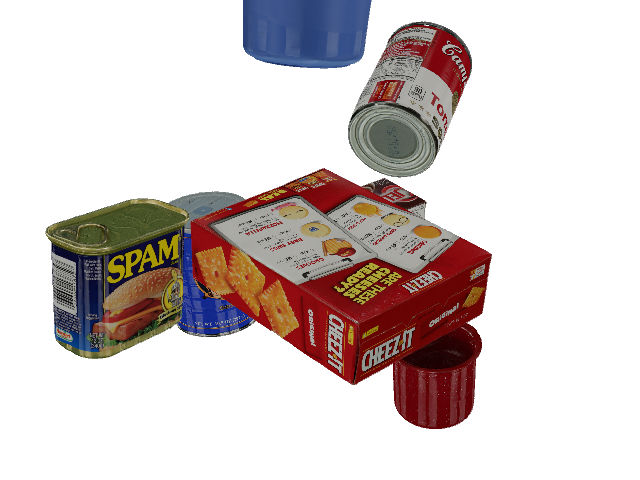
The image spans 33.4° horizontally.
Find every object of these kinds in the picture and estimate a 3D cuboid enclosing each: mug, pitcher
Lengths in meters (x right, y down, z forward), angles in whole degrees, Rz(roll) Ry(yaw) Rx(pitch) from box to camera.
[{"bbox_3d":[0.121,0.129,1.078,0.093,0.081,0.117,21,39,33],"label":"mug"},{"bbox_3d":[0.000,-0.271,0.899,0.145,0.243,0.149,7,18,7],"label":"pitcher"}]

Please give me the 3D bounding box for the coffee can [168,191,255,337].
[{"bbox_3d":[-0.128,0.027,1.245,0.103,0.140,0.103,-4,25,2],"label":"coffee can"}]

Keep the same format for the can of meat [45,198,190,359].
[{"bbox_3d":[-0.141,0.026,0.749,0.058,0.084,0.101,19,26,32],"label":"can of meat"}]

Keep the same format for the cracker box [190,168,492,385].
[{"bbox_3d":[0.014,0.024,0.935,0.163,0.072,0.214,-24,39,-36],"label":"cracker box"}]

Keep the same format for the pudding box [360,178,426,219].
[{"bbox_3d":[0.080,-0.044,1.517,0.113,0.039,0.090,-23,37,-32],"label":"pudding box"}]

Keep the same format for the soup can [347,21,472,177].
[{"bbox_3d":[0.066,-0.104,0.780,0.069,0.068,0.102,0,43,27],"label":"soup can"}]
